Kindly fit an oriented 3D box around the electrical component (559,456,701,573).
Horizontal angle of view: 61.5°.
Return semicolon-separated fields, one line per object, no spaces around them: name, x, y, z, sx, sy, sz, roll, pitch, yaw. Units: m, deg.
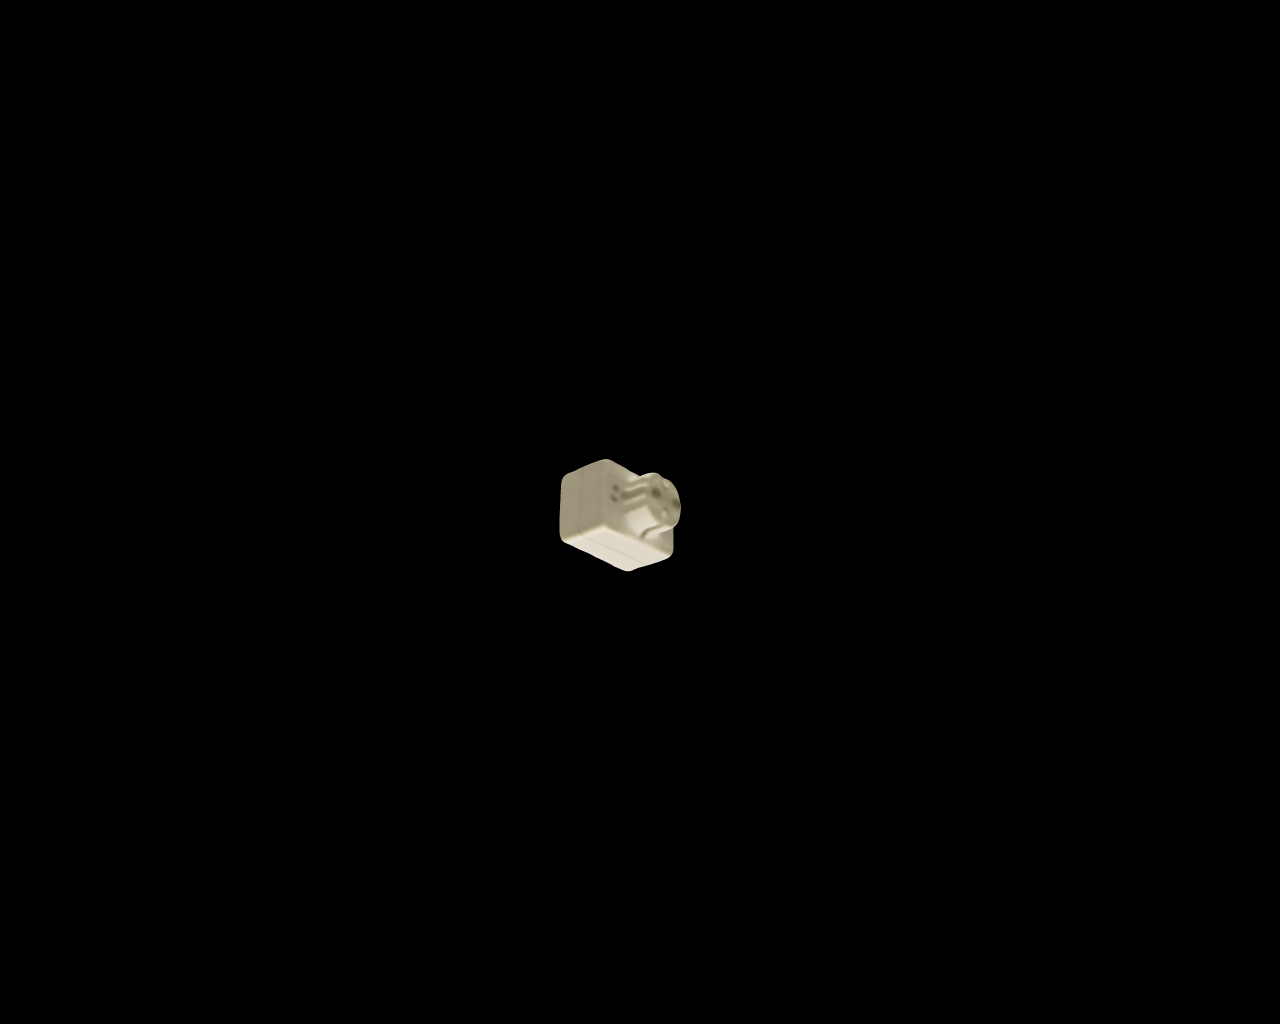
electrical component;0.001;-0.003;0.650;0.076;0.047;0.065;-21;-33;36
